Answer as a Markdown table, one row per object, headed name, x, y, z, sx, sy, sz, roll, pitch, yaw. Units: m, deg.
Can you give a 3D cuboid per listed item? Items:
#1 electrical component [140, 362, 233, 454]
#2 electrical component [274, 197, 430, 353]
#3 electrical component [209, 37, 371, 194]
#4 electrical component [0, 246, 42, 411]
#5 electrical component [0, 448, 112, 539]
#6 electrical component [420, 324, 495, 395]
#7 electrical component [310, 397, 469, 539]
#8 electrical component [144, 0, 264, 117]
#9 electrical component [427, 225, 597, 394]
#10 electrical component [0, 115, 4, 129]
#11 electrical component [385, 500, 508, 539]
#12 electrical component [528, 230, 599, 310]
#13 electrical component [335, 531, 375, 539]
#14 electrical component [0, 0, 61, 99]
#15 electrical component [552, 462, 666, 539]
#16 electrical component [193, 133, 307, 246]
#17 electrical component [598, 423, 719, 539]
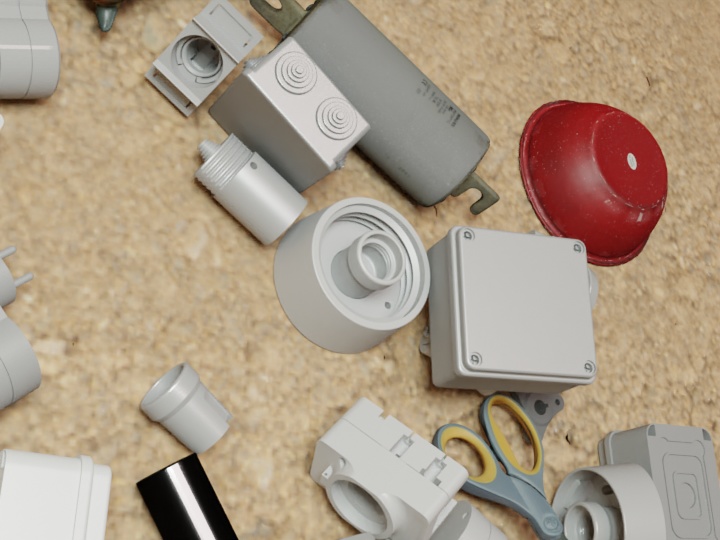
| name | x | y | z | sx | sy | sz | roll | pitch | yaw |
| --- | --- | --- | --- | --- | --- | --- | --- | --- | --- |
| electrical component | -0.108 | 0.088 | 0.675 | 0.046 | 0.040 | 0.040 | 48 | 53 | -16 |
| electrical component | 0.000 | 0.000 | 0.766 | 0.108 | 0.060 | 0.108 | 13 | 65 | -29 |
| electrical component | -0.049 | -0.105 | 0.752 | 0.099 | 0.100 | 0.048 | 48 | 66 | -9 |
| electrical component | -0.224 | 0.011 | 0.619 | 0.074 | 0.052 | 0.138 | -34 | 92 | -39 |
| electrical component | -0.176 | 0.159 | 0.577 | 0.057 | 0.078 | 0.113 | 13 | 65 | -26 |
| electrical component | 0.078 | 0.060 | 0.808 | 0.065 | 0.044 | 0.044 | 30 | 58 | -15 |
| electrical component | 0.016 | 0.138 | 0.709 | 0.089 | 0.050 | 0.056 | 34 | 51 | 18 |
| electrical component | -0.106 | -0.152 | 0.748 | 0.042 | 0.081 | 0.063 | 44 | 25 | -13 |
| electrical component | 0.108 | 0.030 | 0.774 | 0.109 | 0.056 | 0.108 | 6 | 70 | -20 |
| electrical component | -0.263 | -0.088 | 0.629 | 0.089 | 0.056 | 0.050 | 33 | 57 | -19 |
| electrical component | 0.039 | 0.209 | 0.716 | 0.074 | 0.052 | 0.138 | 43 | 54 | -12 |
| electrical component | 0.153 | 0.014 | 0.865 | 0.057 | 0.058 | 0.078 | 21 | 62 | -22 |
| electrical component | -0.018 | 0.191 | 0.674 | 0.064 | 0.081 | 0.042 | 5 | 67 | -62 |
| electrical component | -0.242 | -0.173 | 0.678 | 0.074 | 0.052 | 0.138 | -7 | 76 | -35 |
| electrical component | 0.188 | 0.192 | 0.796 | 0.064 | 0.099 | 0.099 | 7 | 68 | -25 |
| electrical component | -0.080 | -0.060 | 0.747 | 0.081 | 0.043 | 0.043 | 44 | 54 | -12 |
| electrical component | 0.240 | 0.183 | 0.857 | 0.078 | 0.057 | 0.113 | 9 | 67 | -30 |
